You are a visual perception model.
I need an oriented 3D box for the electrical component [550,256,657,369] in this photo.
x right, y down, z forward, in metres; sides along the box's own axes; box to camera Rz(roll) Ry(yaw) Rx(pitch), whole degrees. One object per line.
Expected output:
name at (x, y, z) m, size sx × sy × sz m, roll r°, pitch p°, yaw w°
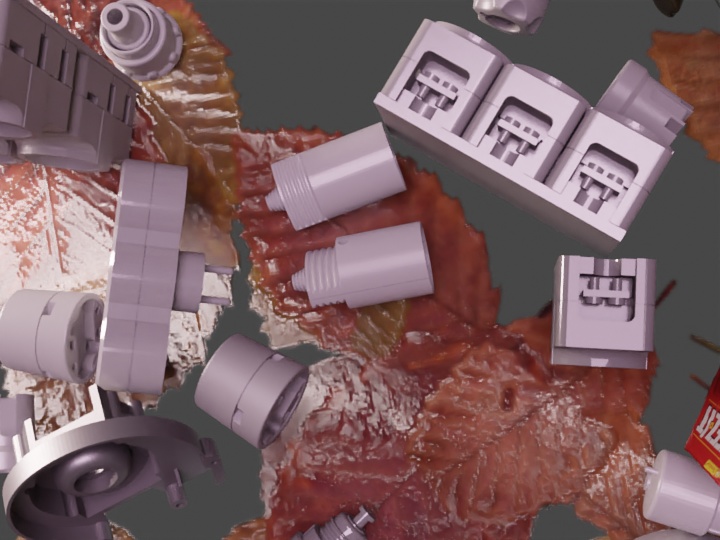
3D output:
electrical component at (0.131, 0.025, 0.590) m, size 0.050 × 0.089 × 0.055 m, roll 3°, pitch 85°, yaw 8°

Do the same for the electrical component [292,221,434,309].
electrical component at (0.000, 0.000, 0.634) m, size 0.081 × 0.043 × 0.043 m, roll -11°, pitch 83°, yaw 7°

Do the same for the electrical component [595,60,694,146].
electrical component at (0.164, -0.093, 0.622) m, size 0.046 × 0.040 × 0.040 m, roll 35°, pitch 90°, yaw 4°

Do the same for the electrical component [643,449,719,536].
electrical component at (0.194, 0.128, 0.597) m, size 0.078 × 0.040 × 0.040 m, roll 16°, pitch 87°, yaw 9°

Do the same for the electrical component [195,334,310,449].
electrical component at (-0.064, 0.070, 0.632) m, size 0.047 × 0.055 × 0.055 m, roll 29°, pitch 89°, yaw 13°

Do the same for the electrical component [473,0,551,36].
electrical component at (0.096, -0.174, 0.637) m, size 0.043 × 0.043 × 0.062 m, roll 21°, pitch 87°, yaw 9°

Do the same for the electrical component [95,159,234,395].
electrical component at (-0.113, 0.006, 0.646) m, size 0.074 × 0.052 × 0.138 m, roll 7°, pitch 86°, yaw -13°

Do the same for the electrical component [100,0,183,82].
electrical component at (-0.139, -0.145, 0.657) m, size 0.048 × 0.062 × 0.048 m, roll -1°, pitch 85°, yaw 8°

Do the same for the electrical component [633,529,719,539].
electrical component at (0.179, 0.199, 0.582) m, size 0.108 × 0.060 × 0.108 m, roll -1°, pitch 85°, yaw 8°

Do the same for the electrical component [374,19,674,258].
electrical component at (0.092, -0.075, 0.604) m, size 0.150 × 0.089 × 0.061 m, roll 31°, pitch 90°, yaw 10°

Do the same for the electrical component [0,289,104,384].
electrical component at (-0.187, 0.039, 0.652) m, size 0.047 × 0.055 × 0.055 m, roll 7°, pitch 86°, yaw 12°

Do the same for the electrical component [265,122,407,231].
electrical component at (-0.017, -0.054, 0.641) m, size 0.081 × 0.043 × 0.043 m, roll -20°, pitch 82°, yaw 6°

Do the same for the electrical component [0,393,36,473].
electrical component at (-0.217, 0.100, 0.658) m, size 0.040 × 0.040 × 0.046 m, roll -5°, pitch 79°, yaw 8°

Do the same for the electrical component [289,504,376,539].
electrical component at (-0.023, 0.167, 0.623) m, size 0.078 × 0.040 × 0.040 m, roll -44°, pitch 81°, yaw 2°

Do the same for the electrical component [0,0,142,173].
electrical component at (-0.207, -0.100, 0.600) m, size 0.105 × 0.186 × 0.060 m, roll 6°, pitch 86°, yaw 8°
